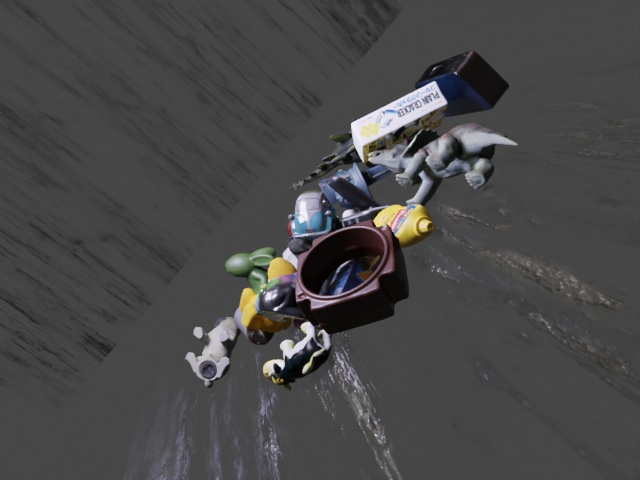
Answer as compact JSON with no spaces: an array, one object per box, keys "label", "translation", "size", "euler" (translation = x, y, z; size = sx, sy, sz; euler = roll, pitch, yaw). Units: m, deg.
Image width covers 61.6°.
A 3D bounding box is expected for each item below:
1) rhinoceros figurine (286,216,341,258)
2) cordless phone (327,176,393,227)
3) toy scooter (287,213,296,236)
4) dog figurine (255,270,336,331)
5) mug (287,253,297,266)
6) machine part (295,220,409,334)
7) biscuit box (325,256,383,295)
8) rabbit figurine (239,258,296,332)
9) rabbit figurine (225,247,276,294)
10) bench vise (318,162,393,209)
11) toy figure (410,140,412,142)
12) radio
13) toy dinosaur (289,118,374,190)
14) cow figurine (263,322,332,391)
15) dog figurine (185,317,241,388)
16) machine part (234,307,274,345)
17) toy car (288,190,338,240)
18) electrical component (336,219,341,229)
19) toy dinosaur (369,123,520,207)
[{"label":"rhinoceros figurine","translation":[-0.003,-0.004,1.381],"size":[0.190,0.112,0.073],"euler":[-25,-43,-40]},{"label":"cordless phone","translation":[0.073,-0.077,1.240],"size":[0.089,0.184,0.147],"euler":[-61,20,-19]},{"label":"toy scooter","translation":[-0.024,-0.082,1.682],"size":[0.184,0.075,0.135],"euler":[-52,18,-23]},{"label":"dog figurine","translation":[-0.033,0.084,1.194],"size":[0.108,0.191,0.219],"euler":[-33,38,59]},{"label":"mug","translation":[-0.063,0.088,1.370],"size":[0.107,0.110,0.080],"euler":[-82,0,-48]},{"label":"machine part","translation":[0.057,0.064,1.011],"size":[0.201,0.087,0.201],"euler":[-19,39,17]},{"label":"biscuit box","translation":[0.067,0.087,1.114],"size":[0.059,0.062,0.203],"euler":[-28,28,49]},{"label":"rabbit figurine","translation":[-0.097,0.129,1.269],"size":[0.122,0.162,0.173],"euler":[-113,42,-76]},{"label":"rabbit figurine","translation":[-0.182,0.096,1.529],"size":[0.159,0.170,0.121],"euler":[-47,18,12]},{"label":"bench vise","translation":[0.121,-0.161,1.429],"size":[0.241,0.128,0.224],"euler":[-26,11,7]},{"label":"toy figure","translation":[0.247,-0.254,1.385],"size":[0.058,0.064,0.154],"euler":[-44,17,45]},{"label":"radio","translation":[0.334,-0.372,1.301],"size":[0.073,0.131,0.230],"euler":[-53,17,-5]},{"label":"toy dinosaur","translation":[0.111,-0.269,1.517],"size":[0.471,0.105,0.198],"euler":[-37,-19,31]},{"label":"cow figurine","translation":[-0.048,0.246,1.066],"size":[0.167,0.068,0.098],"euler":[-44,24,21]},{"label":"dog figurine","translation":[-0.275,0.306,1.494],"size":[0.190,0.121,0.172],"euler":[18,-90,-79]},{"label":"machine part","translation":[-0.174,0.219,1.411],"size":[0.079,0.079,0.243],"euler":[-53,18,-10]},{"label":"toy car","translation":[-0.012,-0.068,1.288],"size":[0.109,0.102,0.162],"euler":[-4,23,14]},{"label":"electrical component","translation":[0.073,-0.031,1.350],"size":[0.063,0.094,0.021],"euler":[44,136,47]},{"label":"toy dinosaur","translation":[0.270,-0.177,1.097],"size":[0.405,0.131,0.192],"euler":[-13,40,54]}]
